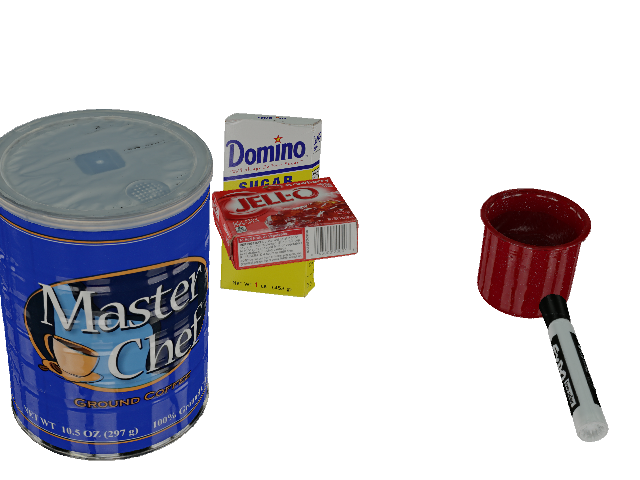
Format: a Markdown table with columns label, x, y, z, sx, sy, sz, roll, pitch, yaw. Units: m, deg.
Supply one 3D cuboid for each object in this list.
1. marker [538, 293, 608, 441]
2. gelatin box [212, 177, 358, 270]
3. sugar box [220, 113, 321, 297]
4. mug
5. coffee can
| label | x | y | z | sx | sy | sz | roll | pitch | yaw |
| --- | --- | --- | --- | --- | --- | --- | --- | --- | --- |
| marker | 0.161 | 0.077 | 0.687 | 0.020 | 0.020 | 0.121 | 0 | 39 | -3 |
| gelatin box | -0.026 | -0.013 | 0.740 | 0.089 | 0.030 | 0.073 | -7 | 28 | -12 |
| sugar box | -0.050 | -0.036 | 1.071 | 0.093 | 0.176 | 0.048 | 5 | 16 | 12 |
| mug | 0.181 | 0.006 | 0.935 | 0.093 | 0.081 | 0.117 | 2 | 35 | 0 |
| coffee can | -0.105 | 0.021 | 0.522 | 0.103 | 0.140 | 0.103 | 3 | 33 | -2 |
